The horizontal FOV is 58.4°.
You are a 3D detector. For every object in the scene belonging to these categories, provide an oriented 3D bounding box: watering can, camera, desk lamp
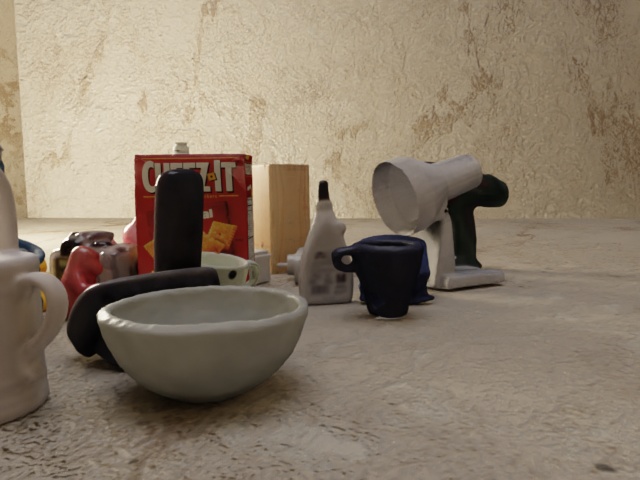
[{"bbox_3d":[-0.270,0.033,0.426,0.173,0.194,0.101,-1,6,-7],"label":"watering can"},{"bbox_3d":[-0.328,0.034,0.902,0.142,0.101,0.137,2,6,24],"label":"camera"},{"bbox_3d":[0.188,-0.031,0.922,0.204,0.213,0.117,-4,6,-28],"label":"desk lamp"}]

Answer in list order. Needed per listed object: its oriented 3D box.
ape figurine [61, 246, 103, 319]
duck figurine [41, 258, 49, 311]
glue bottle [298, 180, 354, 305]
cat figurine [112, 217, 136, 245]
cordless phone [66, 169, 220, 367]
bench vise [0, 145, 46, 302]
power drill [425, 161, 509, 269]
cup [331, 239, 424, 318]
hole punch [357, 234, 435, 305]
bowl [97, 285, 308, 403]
[{"bbox_3d":[-0.303,0.054,0.742,0.076,0.092,0.077,-2,6,-15],"label":"ape figurine"},{"bbox_3d":[-0.401,0.052,0.799,0.077,0.086,0.104,-1,6,1],"label":"duck figurine"},{"bbox_3d":[0.007,0.003,0.805,0.078,0.173,0.037,-2,6,-12],"label":"glue bottle"},{"bbox_3d":[-0.356,0.008,1.083,0.067,0.118,0.128,2,6,26],"label":"cat figurine"},{"bbox_3d":[-0.173,0.022,0.572,0.093,0.185,0.148,4,8,41],"label":"cordless phone"},{"bbox_3d":[-0.430,-0.004,0.686,0.207,0.220,0.122,0,6,10],"label":"bench vise"},{"bbox_3d":[0.246,-0.046,1.089,0.230,0.208,0.075,-2,6,-12],"label":"power drill"},{"bbox_3d":[0.072,0.050,0.717,0.118,0.095,0.091,-2,6,-14],"label":"cup"},{"bbox_3d":[0.107,0.041,0.827,0.108,0.091,0.101,0,6,4],"label":"hole punch"},{"bbox_3d":[-0.092,0.087,0.467,0.167,0.075,0.167,-1,6,0],"label":"bowl"}]
